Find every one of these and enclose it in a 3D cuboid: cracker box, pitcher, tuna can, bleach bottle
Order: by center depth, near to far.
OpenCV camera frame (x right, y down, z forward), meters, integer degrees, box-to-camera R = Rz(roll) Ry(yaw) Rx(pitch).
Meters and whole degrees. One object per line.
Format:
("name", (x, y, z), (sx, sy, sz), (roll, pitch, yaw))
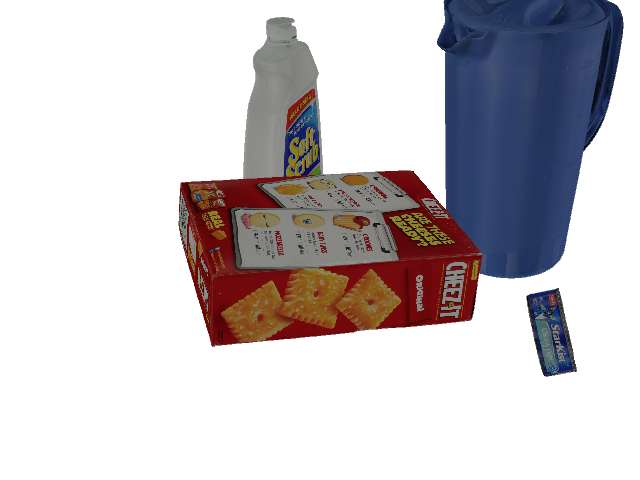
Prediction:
("cracker box", (0.001, 0.010, 0.876), (0.213, 0.072, 0.164), (-4, 29, -15))
("pitcher", (0.177, -0.096, 0.927), (0.149, 0.243, 0.145), (6, 32, 11))
("tuna can", (0.232, 0.092, 1.071), (0.034, 0.086, 0.086), (-12, -3, 12))
("bleach bottle", (-0.043, -0.108, 1.134), (0.068, 0.251, 0.102), (18, 32, 35))
